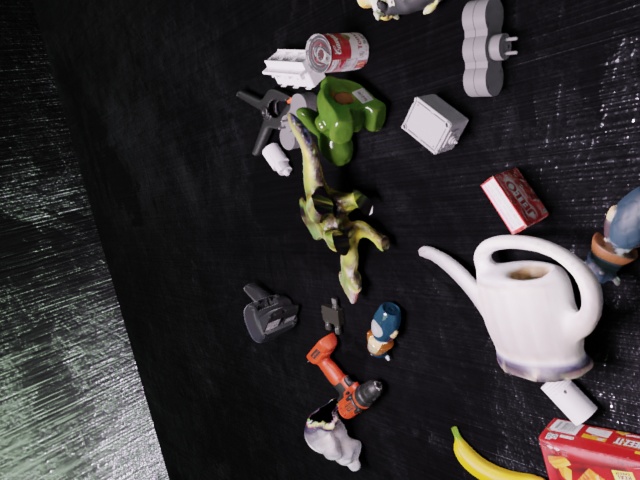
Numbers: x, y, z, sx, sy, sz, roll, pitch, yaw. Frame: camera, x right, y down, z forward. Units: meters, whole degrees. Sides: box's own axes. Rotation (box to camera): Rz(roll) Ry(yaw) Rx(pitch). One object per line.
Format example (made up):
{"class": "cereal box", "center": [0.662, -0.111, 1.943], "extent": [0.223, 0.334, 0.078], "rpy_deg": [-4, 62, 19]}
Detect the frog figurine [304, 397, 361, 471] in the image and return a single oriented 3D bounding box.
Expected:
{"class": "frog figurine", "center": [0.034, 0.501, 1.285], "extent": [0.138, 0.123, 0.158], "rpy_deg": [-131, 19, -77]}

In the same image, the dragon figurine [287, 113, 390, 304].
{"class": "dragon figurine", "center": [0.003, -0.054, 1.074], "extent": [0.409, 0.123, 0.241], "rpy_deg": [64, 157, -5]}

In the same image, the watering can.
{"class": "watering can", "center": [0.295, 0.099, 0.822], "extent": [0.347, 0.105, 0.223], "rpy_deg": [-1, 106, 64]}
